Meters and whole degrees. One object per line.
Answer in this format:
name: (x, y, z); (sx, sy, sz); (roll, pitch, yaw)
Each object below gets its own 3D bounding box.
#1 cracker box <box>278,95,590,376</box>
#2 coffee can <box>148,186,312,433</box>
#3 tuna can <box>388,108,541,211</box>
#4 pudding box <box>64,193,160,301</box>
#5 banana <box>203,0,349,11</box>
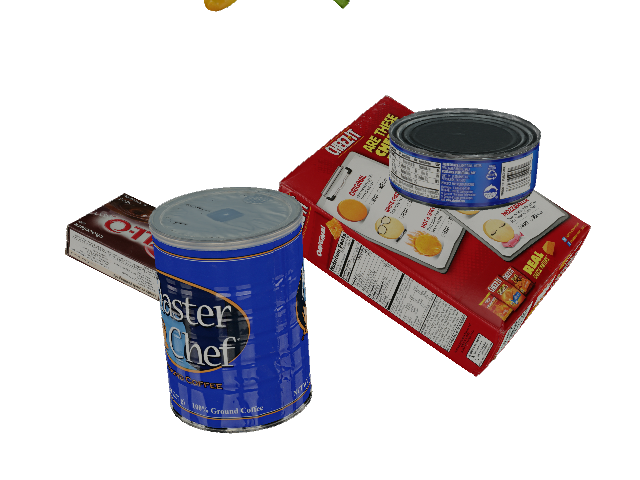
cracker box: (0.090, -0.008, 0.884); (0.214, 0.072, 0.164); (34, 48, 16)
coffee can: (-0.060, 0.045, 0.734); (0.103, 0.140, 0.103); (-3, 22, 1)
tuna can: (0.082, -0.047, 0.611); (0.086, 0.034, 0.086); (-1, 24, 0)
pudding box: (-0.170, 0.005, 1.010); (0.114, 0.039, 0.089); (22, 30, 19)
banana: (-0.049, -0.255, 1.031); (0.197, 0.070, 0.037); (-16, -29, -46)
